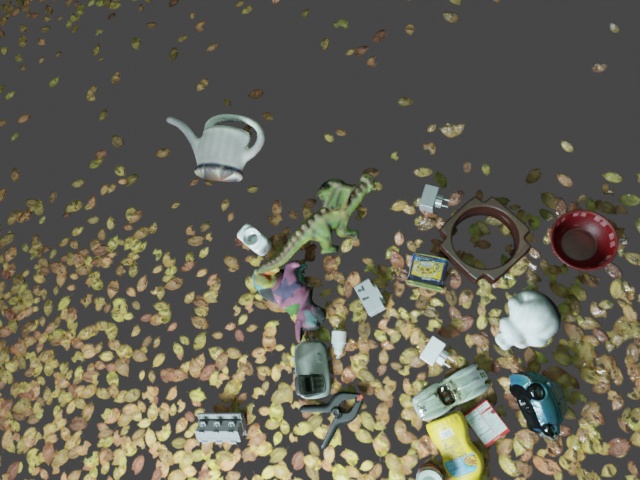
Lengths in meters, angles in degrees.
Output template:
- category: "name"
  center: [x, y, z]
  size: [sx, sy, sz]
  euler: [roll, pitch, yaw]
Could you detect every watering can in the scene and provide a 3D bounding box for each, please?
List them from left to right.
- category: "watering can"
  center: [-0.343, -0.294, 1.625]
  size: [0.348, 0.102, 0.227]
  euler: [5, 74, 14]

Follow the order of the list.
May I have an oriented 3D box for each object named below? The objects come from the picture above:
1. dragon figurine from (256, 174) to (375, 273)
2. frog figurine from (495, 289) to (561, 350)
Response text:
- category: "dragon figurine"
  center: [0.004, -0.069, 1.380]
  size: [0.415, 0.237, 0.124]
  euler: [-30, 55, -33]
- category: "frog figurine"
  center: [0.507, 0.204, 1.281]
  size: [0.160, 0.122, 0.137]
  euler: [-25, 89, -8]
